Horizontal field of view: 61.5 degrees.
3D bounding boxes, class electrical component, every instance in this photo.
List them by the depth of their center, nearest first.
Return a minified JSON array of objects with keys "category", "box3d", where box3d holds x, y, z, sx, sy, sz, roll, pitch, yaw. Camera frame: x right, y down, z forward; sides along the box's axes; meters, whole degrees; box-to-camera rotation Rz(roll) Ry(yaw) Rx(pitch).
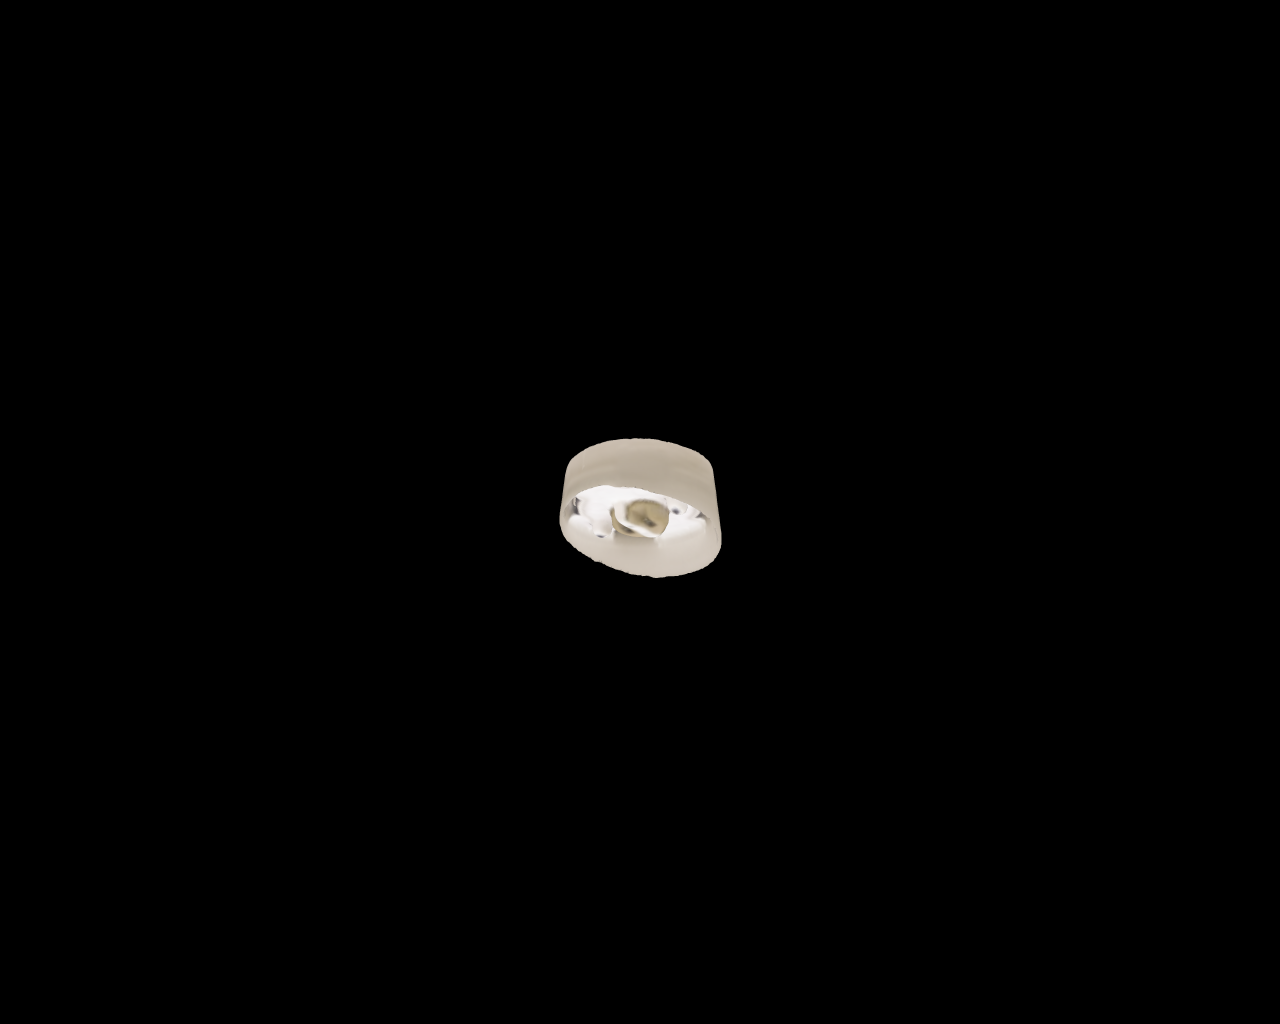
[{"category":"electrical component","box3d":[0.001,-0.003,0.650,0.099,0.064,0.099,0,-23,0]}]
